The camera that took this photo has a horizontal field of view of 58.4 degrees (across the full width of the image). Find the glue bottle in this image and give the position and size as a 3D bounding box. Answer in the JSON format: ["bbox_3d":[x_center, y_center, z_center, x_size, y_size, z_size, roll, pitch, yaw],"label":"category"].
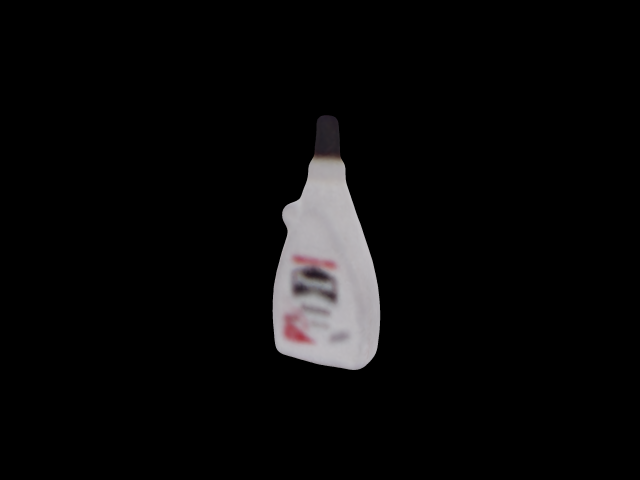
[{"bbox_3d":[0.004,0.001,0.400,0.078,0.173,0.037,6,15,23],"label":"glue bottle"}]
